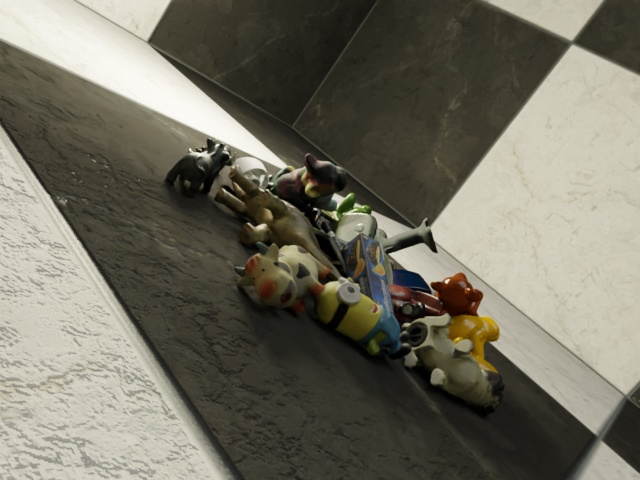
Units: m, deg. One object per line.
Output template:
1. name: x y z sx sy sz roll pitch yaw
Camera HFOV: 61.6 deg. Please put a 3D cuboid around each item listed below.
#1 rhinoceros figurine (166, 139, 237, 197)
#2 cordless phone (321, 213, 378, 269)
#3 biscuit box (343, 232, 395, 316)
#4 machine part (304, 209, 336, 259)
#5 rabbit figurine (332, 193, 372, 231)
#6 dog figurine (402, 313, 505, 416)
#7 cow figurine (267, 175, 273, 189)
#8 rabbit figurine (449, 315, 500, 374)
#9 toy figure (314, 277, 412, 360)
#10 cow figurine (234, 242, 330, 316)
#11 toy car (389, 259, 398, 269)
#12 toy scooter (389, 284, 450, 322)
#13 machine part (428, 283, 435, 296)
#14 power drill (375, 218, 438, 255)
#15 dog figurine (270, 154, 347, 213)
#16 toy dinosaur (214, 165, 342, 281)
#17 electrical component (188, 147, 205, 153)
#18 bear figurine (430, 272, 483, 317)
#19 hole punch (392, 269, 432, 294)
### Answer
1. rhinoceros figurine: -0.237 -0.156 1.102 0.073 0.112 0.190 34 20 1
2. cordless phone: 0.033 -0.017 1.276 0.184 0.146 0.088 25 -25 -7
3. biscuit box: 0.094 0.082 1.057 0.059 0.063 0.203 28 37 -31
4. machine part: -0.002 -0.004 1.192 0.039 0.084 0.139 -10 60 -23
5. rabbit figurine: 0.071 -0.039 1.467 0.170 0.159 0.121 -5 50 -49
6. dog figurine: 0.250 0.238 1.022 0.190 0.121 0.172 44 8 -39
7. cow figurine: -0.115 -0.127 1.408 0.167 0.068 0.098 26 13 0
8. rabbit figurine: 0.317 0.242 1.120 0.162 0.122 0.173 23 36 -37
9. toy figure: 0.071 0.139 0.910 0.180 0.089 0.082 42 -2 -15
10. cow figurine: -0.058 0.054 0.863 0.127 0.085 0.195 41 14 -2
11. toy car: 0.186 0.085 1.485 0.089 0.053 0.202 40 12 5
12. toy scooter: 0.197 0.143 1.144 0.135 0.075 0.183 17 3 38
13. machine part: 0.297 0.165 1.419 0.079 0.079 0.243 37 12 7
14. power drill: 0.193 0.023 1.374 0.086 0.207 0.232 63 16 -17
15. dog figurine: -0.032 -0.125 1.184 0.192 0.108 0.219 1 -4 8
16. toy dinosaur: -0.069 -0.023 1.075 0.198 0.105 0.472 25 17 -45
17. electrical component: -0.278 -0.195 1.303 0.078 0.045 0.102 63 12 -9
18. bear figurine: 0.308 0.122 1.216 0.120 0.132 0.195 11 -34 20
19. hole punch: 0.200 0.119 1.317 0.116 0.092 0.142 28 17 -19
